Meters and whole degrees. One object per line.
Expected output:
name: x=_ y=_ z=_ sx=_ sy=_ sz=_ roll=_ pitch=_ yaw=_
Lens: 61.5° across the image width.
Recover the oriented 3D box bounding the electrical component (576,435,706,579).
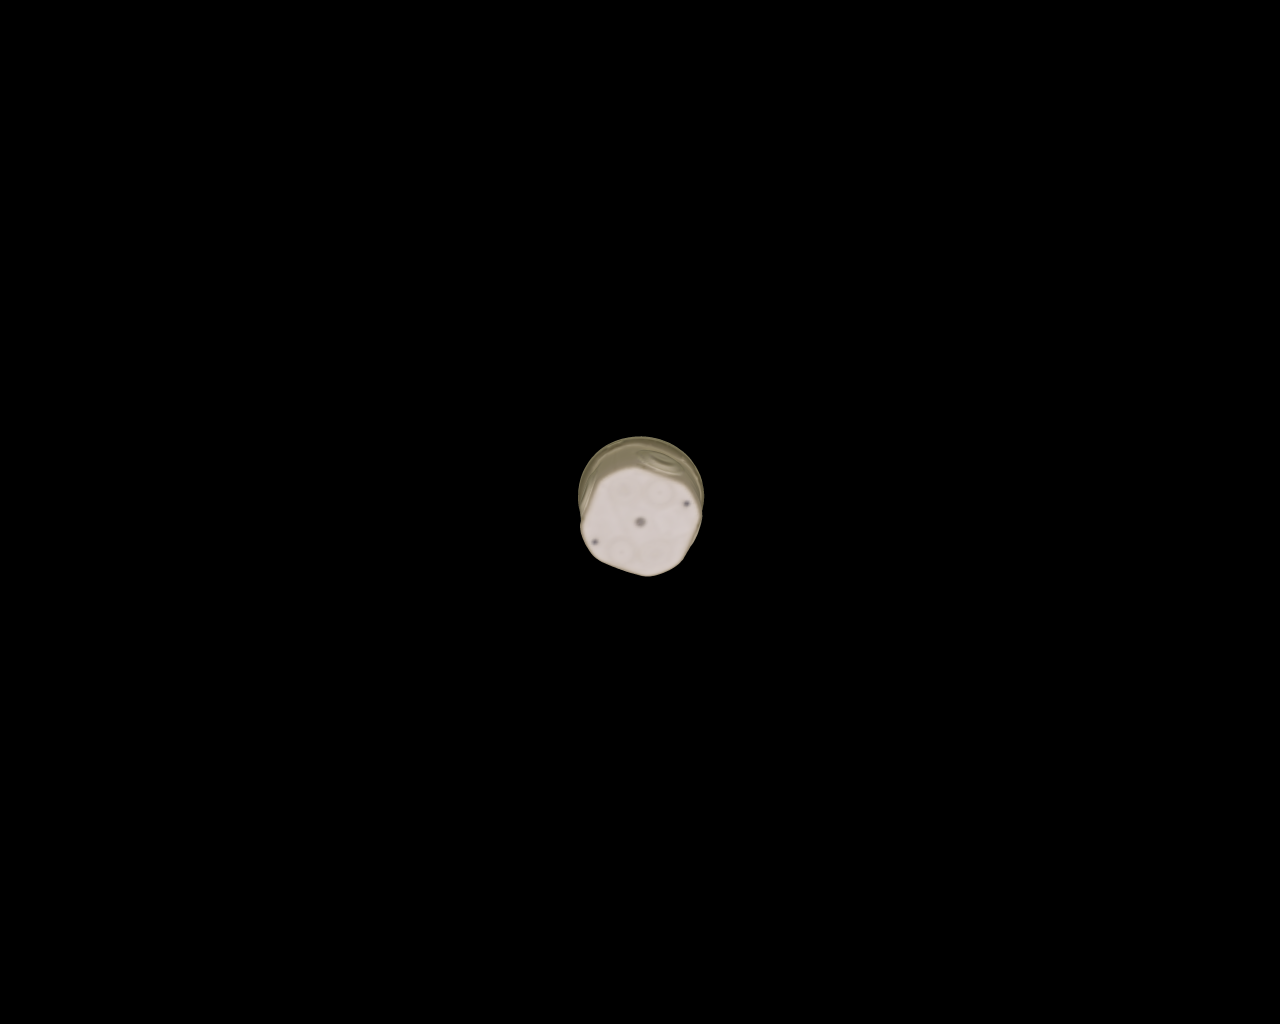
electrical component: x=0.001 y=-0.003 z=0.650 sx=0.080 sy=0.080 sz=0.051 roll=0 pitch=21 yaw=0
